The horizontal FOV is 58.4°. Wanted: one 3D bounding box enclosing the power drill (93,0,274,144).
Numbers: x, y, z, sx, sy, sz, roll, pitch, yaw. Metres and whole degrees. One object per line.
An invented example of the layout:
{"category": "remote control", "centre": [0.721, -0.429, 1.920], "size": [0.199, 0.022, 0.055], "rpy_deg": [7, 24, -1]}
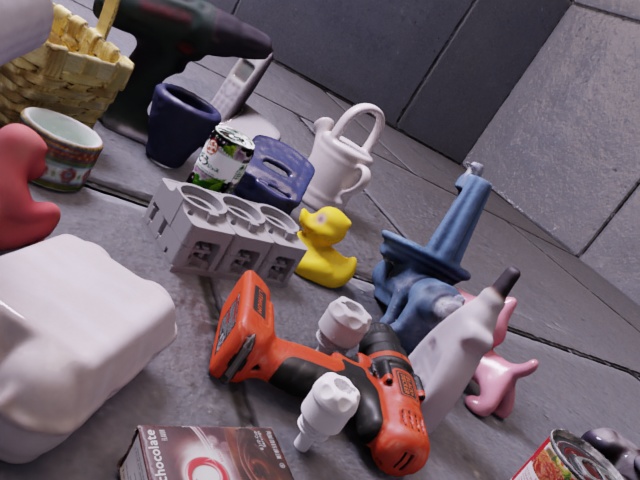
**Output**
{"category": "power drill", "centre": [-0.206, -0.235, 0.780], "size": [0.230, 0.208, 0.075], "rpy_deg": [23, 20, -27]}

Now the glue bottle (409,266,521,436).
{"category": "glue bottle", "centre": [0.128, 0.095, 0.526], "size": [0.037, 0.173, 0.078], "rpy_deg": [28, 18, -12]}

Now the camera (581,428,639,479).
{"category": "camera", "centre": [0.263, 0.228, 0.518], "size": [0.137, 0.100, 0.143], "rpy_deg": [26, 19, -18]}

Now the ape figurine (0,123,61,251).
{"category": "ape figurine", "centre": [-0.231, -0.042, 0.424], "size": [0.077, 0.092, 0.076], "rpy_deg": [39, 19, 20]}

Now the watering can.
{"category": "watering can", "centre": [0.035, -0.150, 0.979], "size": [0.172, 0.194, 0.101], "rpy_deg": [40, 19, 23]}

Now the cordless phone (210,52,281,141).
{"category": "cordless phone", "centre": [-0.113, -0.215, 0.919], "size": [0.147, 0.185, 0.094], "rpy_deg": [40, 20, 24]}

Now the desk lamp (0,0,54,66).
{"category": "desk lamp", "centre": [-0.214, -0.046, 0.264], "size": [0.118, 0.213, 0.203], "rpy_deg": [31, 18, -4]}

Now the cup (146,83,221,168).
{"category": "cup", "centre": [-0.192, -0.151, 0.768], "size": [0.092, 0.095, 0.117], "rpy_deg": [25, 19, -21]}

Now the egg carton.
{"category": "egg carton", "centre": [-0.154, 0.054, 0.335], "size": [0.107, 0.069, 0.150], "rpy_deg": [33, 18, 1]}

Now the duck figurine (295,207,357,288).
{"category": "duck figurine", "centre": [0.007, 0.003, 0.708], "size": [0.104, 0.086, 0.077], "rpy_deg": [30, 18, -7]}

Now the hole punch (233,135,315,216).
{"category": "hole punch", "centre": [-0.067, -0.086, 0.810], "size": [0.109, 0.091, 0.101], "rpy_deg": [29, 18, -9]}

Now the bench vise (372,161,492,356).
{"category": "bench vise", "centre": [0.151, 0.023, 0.676], "size": [0.122, 0.219, 0.207], "rpy_deg": [21, 21, -31]}

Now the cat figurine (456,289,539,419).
{"category": "cat figurine", "centre": [0.192, 0.119, 0.657], "size": [0.067, 0.117, 0.127], "rpy_deg": [14, 25, -43]}
